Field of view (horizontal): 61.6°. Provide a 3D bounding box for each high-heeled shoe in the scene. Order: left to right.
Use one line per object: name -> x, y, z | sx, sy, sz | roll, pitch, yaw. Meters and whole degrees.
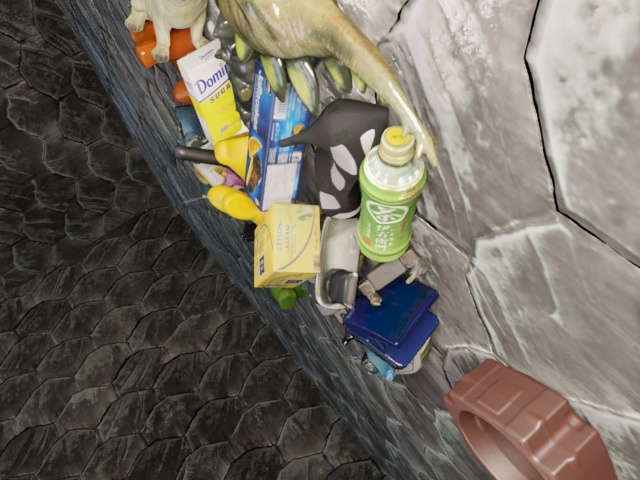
high-heeled shoe -> 0.053, -0.094, 0.681 | 0.248, 0.145, 0.086 | 34, -128, -57

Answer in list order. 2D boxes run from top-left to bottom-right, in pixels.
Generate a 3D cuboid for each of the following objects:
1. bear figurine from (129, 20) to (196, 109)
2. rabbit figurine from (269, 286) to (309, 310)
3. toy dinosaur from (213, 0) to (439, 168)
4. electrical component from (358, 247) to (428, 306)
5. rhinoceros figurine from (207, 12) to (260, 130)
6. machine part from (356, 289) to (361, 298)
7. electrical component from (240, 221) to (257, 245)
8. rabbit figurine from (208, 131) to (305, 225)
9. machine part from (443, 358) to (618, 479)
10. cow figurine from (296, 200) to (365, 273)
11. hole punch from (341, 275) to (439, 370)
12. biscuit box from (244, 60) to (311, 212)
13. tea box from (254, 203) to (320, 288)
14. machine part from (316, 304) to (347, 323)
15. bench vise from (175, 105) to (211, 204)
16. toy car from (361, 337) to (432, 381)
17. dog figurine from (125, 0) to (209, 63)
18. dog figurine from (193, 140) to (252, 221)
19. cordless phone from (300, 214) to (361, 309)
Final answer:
bear figurine -> -0.254, -0.307, 0.988 | 0.195, 0.132, 0.120 | 87, 161, -54
rabbit figurine -> -0.070, 0.048, 1.268 | 0.159, 0.121, 0.170 | 48, 147, 48
toy dinosaur -> -0.039, -0.236, 0.540 | 0.472, 0.105, 0.198 | 53, 174, 40
electrical component -> 0.098, 0.051, 0.747 | 0.045, 0.102, 0.078 | 53, -169, 3
rhinoceros figurine -> -0.102, -0.245, 0.771 | 0.112, 0.073, 0.190 | 60, 170, 25
machine part -> 0.051, 0.099, 1.038 | 0.139, 0.039, 0.084 | 21, 154, 26
electrical component -> -0.109, -0.011, 1.174 | 0.119, 0.047, 0.074 | 3, 163, 44
rabbit figurine -> -0.091, -0.087, 0.858 | 0.122, 0.162, 0.173 | 23, 134, 55
machine part -> 0.269, 0.264, 0.692 | 0.201, 0.087, 0.201 | 62, 163, -21
cow figurine -> -0.002, -0.003, 0.954 | 0.195, 0.085, 0.127 | 45, 158, 25
hole punch -> 0.104, 0.108, 0.784 | 0.116, 0.142, 0.092 | 32, 158, 24
biscuit box -> -0.059, -0.139, 0.729 | 0.063, 0.059, 0.202 | 50, 141, 40
tea box -> -0.052, 0.014, 0.784 | 0.169, 0.068, 0.098 | 140, 132, -69
machine part -> -0.006, 0.070, 1.126 | 0.243, 0.079, 0.079 | 58, 165, -6
bench vise -> -0.269, -0.197, 1.228 | 0.224, 0.129, 0.240 | -134, 34, -55
toy car -> 0.134, 0.165, 0.891 | 0.103, 0.109, 0.161 | 22, 139, 23
dog figurine -> -0.227, -0.392, 0.807 | 0.172, 0.121, 0.190 | 48, 150, 12
dog figurine -> -0.174, -0.115, 1.161 | 0.192, 0.108, 0.219 | 34, 166, 5
cordless phone -> 0.029, 0.028, 0.764 | 0.184, 0.089, 0.146 | 166, 112, -83
